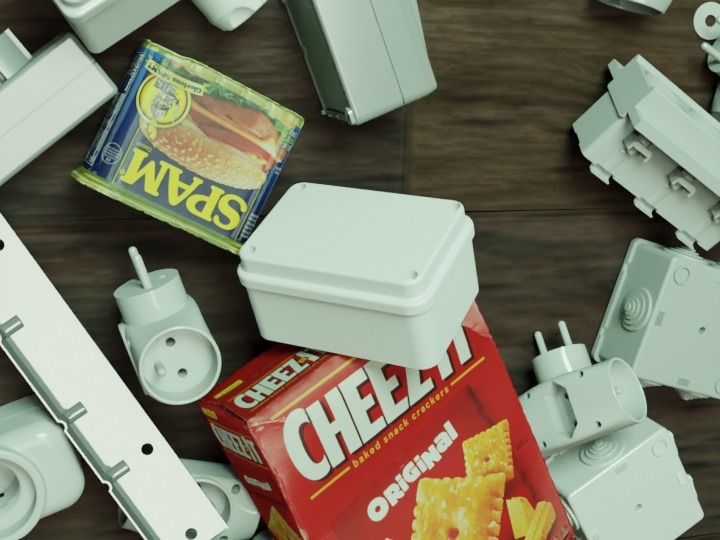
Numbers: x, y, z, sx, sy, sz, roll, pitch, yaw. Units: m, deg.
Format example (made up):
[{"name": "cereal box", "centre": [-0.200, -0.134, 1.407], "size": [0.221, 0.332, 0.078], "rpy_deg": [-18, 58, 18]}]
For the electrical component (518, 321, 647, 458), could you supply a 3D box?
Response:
[{"name": "electrical component", "centre": [0.135, 0.073, 0.697], "size": [0.043, 0.077, 0.079], "rpy_deg": [8, 60, -51]}]

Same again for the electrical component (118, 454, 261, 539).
[{"name": "electrical component", "centre": [-0.105, 0.152, 0.642], "size": [0.077, 0.044, 0.079], "rpy_deg": [11, 99, -21]}]

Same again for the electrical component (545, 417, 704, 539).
[{"name": "electrical component", "centre": [0.179, 0.153, 0.739], "size": [0.100, 0.048, 0.099], "rpy_deg": [-33, 113, -10]}]

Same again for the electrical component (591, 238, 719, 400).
[{"name": "electrical component", "centre": [0.216, 0.035, 0.723], "size": [0.100, 0.048, 0.099], "rpy_deg": [15, 98, -22]}]

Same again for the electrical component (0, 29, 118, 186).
[{"name": "electrical component", "centre": [-0.183, -0.098, 0.552], "size": [0.083, 0.047, 0.075], "rpy_deg": [-40, 113, -6]}]

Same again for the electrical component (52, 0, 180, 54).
[{"name": "electrical component", "centre": [-0.121, -0.182, 0.525], "size": [0.109, 0.056, 0.108], "rpy_deg": [-36, 81, -8]}]

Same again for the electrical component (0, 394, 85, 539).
[{"name": "electrical component", "centre": [-0.204, 0.114, 0.590], "size": [0.095, 0.059, 0.053], "rpy_deg": [-21, 109, -13]}]

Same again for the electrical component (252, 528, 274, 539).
[{"name": "electrical component", "centre": [-0.045, 0.197, 0.677], "size": [0.040, 0.040, 0.078], "rpy_deg": [-12, 107, -16]}]

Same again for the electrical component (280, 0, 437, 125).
[{"name": "electrical component", "centre": [-0.001, -0.137, 0.597], "size": [0.061, 0.062, 0.096], "rpy_deg": [-25, 110, -12]}]

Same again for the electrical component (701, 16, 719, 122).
[{"name": "electrical component", "centre": [0.253, -0.134, 0.696], "size": [0.079, 0.044, 0.077], "rpy_deg": [28, 93, -23]}]

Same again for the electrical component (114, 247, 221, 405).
[{"name": "electrical component", "centre": [-0.111, 0.025, 0.591], "size": [0.044, 0.077, 0.079], "rpy_deg": [-22, 109, -13]}]

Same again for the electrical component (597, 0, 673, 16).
[{"name": "electrical component", "centre": [0.159, -0.202, 0.647], "size": [0.079, 0.043, 0.077], "rpy_deg": [13, 99, -21]}]

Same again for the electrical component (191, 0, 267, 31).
[{"name": "electrical component", "centre": [-0.078, -0.162, 0.575], "size": [0.043, 0.043, 0.062], "rpy_deg": [-45, 111, -4]}]

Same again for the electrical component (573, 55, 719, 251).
[{"name": "electrical component", "centre": [0.198, -0.069, 0.679], "size": [0.121, 0.078, 0.063], "rpy_deg": [33, 121, -23]}]

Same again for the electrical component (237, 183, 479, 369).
[{"name": "electrical component", "centre": [0.000, 0.000, 0.582], "size": [0.078, 0.113, 0.057], "rpy_deg": [-56, 145, -42]}]
